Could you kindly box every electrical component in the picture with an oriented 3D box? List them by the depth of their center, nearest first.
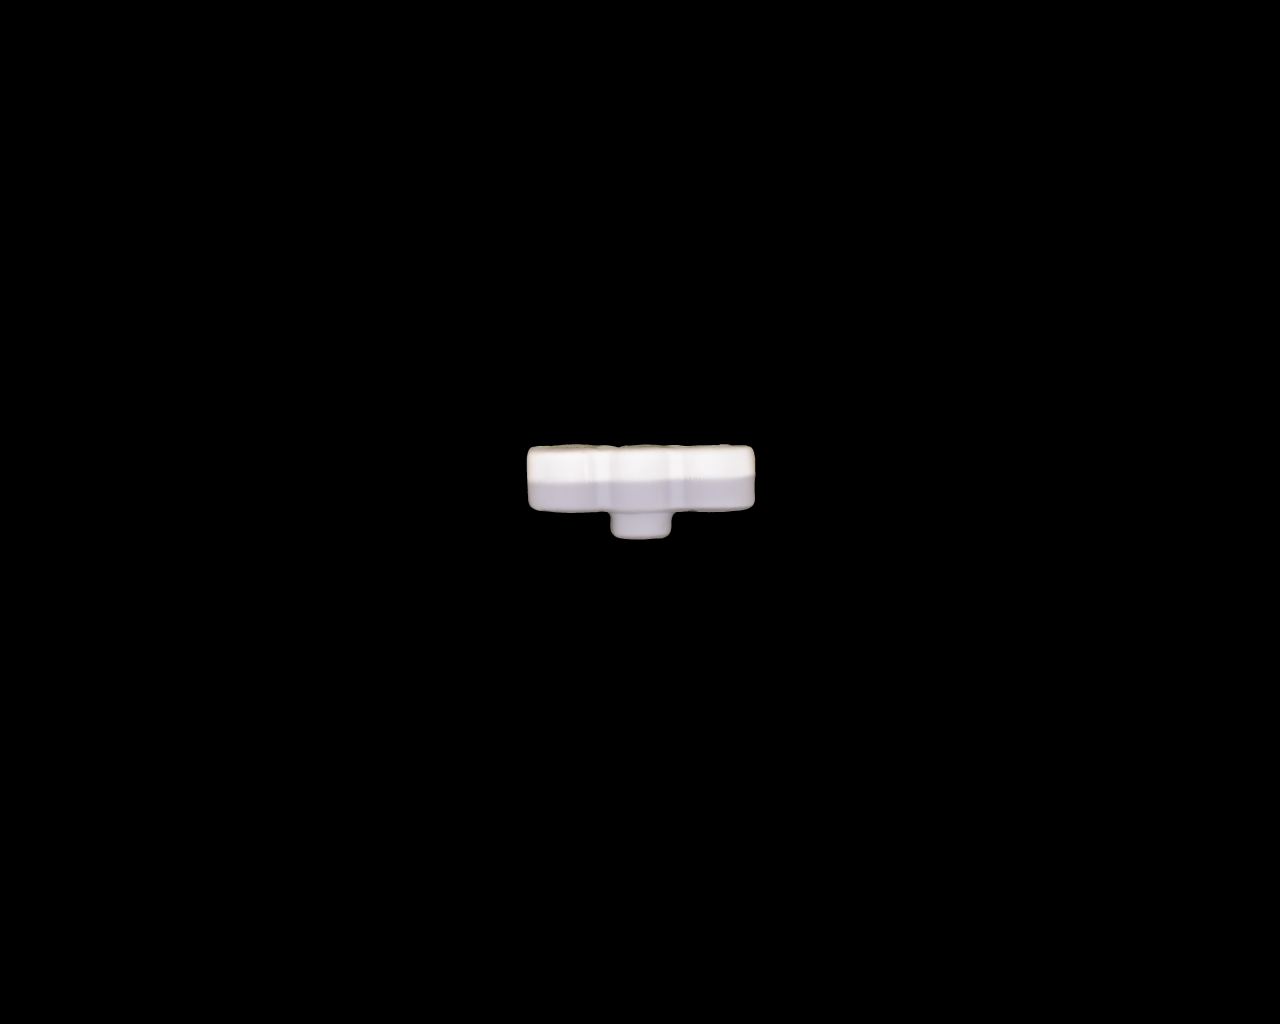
[{"bbox_3d":[0.001,-0.003,0.650,0.138,0.073,0.052,0,4,0],"label":"electrical component"}]
